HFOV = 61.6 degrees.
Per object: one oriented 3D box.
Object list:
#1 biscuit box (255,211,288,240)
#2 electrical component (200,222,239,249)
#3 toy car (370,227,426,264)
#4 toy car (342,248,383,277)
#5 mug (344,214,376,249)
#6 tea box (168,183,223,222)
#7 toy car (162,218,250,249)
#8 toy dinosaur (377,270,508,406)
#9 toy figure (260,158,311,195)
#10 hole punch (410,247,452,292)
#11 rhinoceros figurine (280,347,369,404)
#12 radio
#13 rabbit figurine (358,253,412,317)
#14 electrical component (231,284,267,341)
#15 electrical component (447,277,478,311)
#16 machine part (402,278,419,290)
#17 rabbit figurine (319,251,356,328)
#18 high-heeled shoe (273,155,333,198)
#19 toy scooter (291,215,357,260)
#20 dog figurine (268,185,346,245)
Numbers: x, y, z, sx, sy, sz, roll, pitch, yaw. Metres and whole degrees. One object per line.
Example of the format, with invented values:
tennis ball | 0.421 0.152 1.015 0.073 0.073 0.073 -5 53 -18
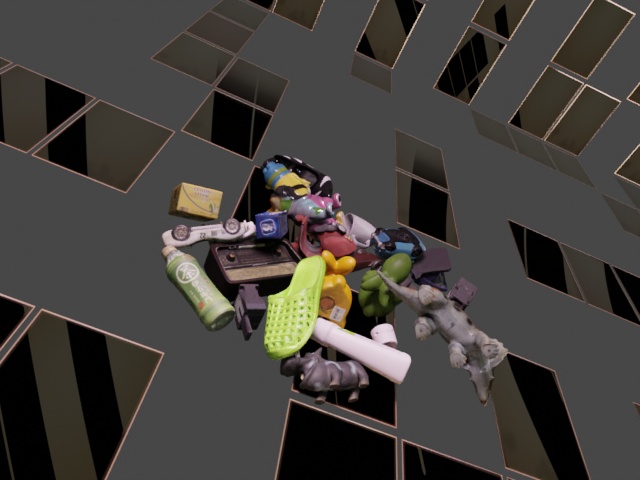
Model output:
biscuit box | -0.119 -0.039 1.349 0.059 0.062 0.203 -2 5 1
electrical component | -0.253 -0.012 1.331 0.102 0.045 0.078 -14 81 -42
toy car | 0.214 0.028 1.543 0.161 0.102 0.109 1 36 -30
toy car | 0.082 0.064 1.452 0.202 0.053 0.089 -4 25 -40
mug | 0.119 -0.016 1.560 0.107 0.080 0.110 19 28 -28
tea box | -0.302 -0.087 1.287 0.098 0.068 0.170 12 -6 -23
toy car | -0.264 -0.013 1.251 0.202 0.073 0.056 -7 88 -14
toy dinosaur | 0.303 0.201 1.286 0.405 0.131 0.192 49 9 8
toy figure | -0.108 -0.164 1.597 0.180 0.082 0.089 44 55 10
hole punch | 0.320 0.088 1.573 0.116 0.092 0.142 -3 38 7
rhinoceros figurine | 0.011 0.274 1.111 0.190 0.073 0.112 12 39 -23
radio | -0.150 0.066 1.269 0.229 0.073 0.131 -4 46 -39
rabbit figurine | 0.160 0.104 1.349 0.121 0.170 0.159 38 35 16
electrical component | -0.149 0.158 1.150 0.048 0.074 0.119 4 37 -30
electrical component | 0.369 0.169 1.459 0.058 0.114 0.134 38 37 12
machine part | 0.260 0.148 1.479 0.139 0.039 0.084 38 30 17
rabbit figurine | 0.018 0.106 1.291 0.122 0.162 0.173 13 17 -2
high-heeled shoe | -0.054 -0.196 1.636 0.145 0.086 0.249 33 4 -30
toy scooter | -0.003 -0.004 1.350 0.184 0.135 0.075 -4 23 13
dog figurine | -0.047 -0.062 1.495 0.219 0.191 0.108 1 30 22
